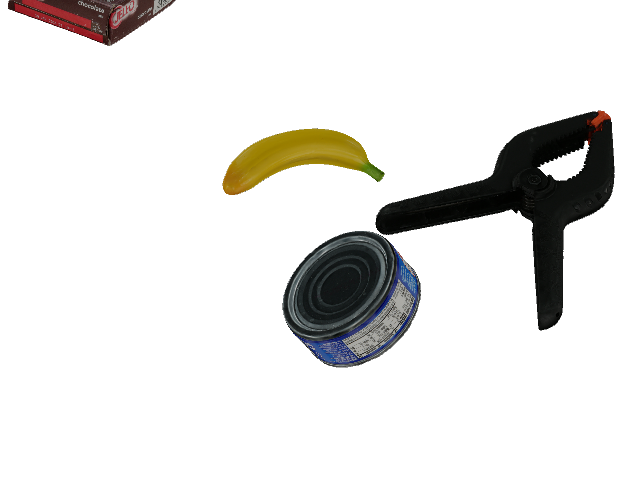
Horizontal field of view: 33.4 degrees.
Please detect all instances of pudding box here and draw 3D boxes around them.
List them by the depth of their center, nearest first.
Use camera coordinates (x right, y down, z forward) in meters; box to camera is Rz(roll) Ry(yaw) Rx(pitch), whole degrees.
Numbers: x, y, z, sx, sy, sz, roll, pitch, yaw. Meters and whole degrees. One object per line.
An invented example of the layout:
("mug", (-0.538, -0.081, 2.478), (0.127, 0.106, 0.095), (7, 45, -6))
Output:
("pudding box", (-0.171, -0.197, 0.820), (0.090, 0.039, 0.113), (22, 35, 11))

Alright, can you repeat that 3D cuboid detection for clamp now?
("clamp", (0.171, -0.027, 0.832), (0.209, 0.036, 0.165), (-36, 56, -22))

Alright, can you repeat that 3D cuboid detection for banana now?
("banana", (-0.024, -0.086, 1.110), (0.197, 0.037, 0.070), (-9, 46, -33))

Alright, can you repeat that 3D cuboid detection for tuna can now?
("tuna can", (0.019, 0.036, 0.682), (0.086, 0.086, 0.033), (0, -36, 40))
